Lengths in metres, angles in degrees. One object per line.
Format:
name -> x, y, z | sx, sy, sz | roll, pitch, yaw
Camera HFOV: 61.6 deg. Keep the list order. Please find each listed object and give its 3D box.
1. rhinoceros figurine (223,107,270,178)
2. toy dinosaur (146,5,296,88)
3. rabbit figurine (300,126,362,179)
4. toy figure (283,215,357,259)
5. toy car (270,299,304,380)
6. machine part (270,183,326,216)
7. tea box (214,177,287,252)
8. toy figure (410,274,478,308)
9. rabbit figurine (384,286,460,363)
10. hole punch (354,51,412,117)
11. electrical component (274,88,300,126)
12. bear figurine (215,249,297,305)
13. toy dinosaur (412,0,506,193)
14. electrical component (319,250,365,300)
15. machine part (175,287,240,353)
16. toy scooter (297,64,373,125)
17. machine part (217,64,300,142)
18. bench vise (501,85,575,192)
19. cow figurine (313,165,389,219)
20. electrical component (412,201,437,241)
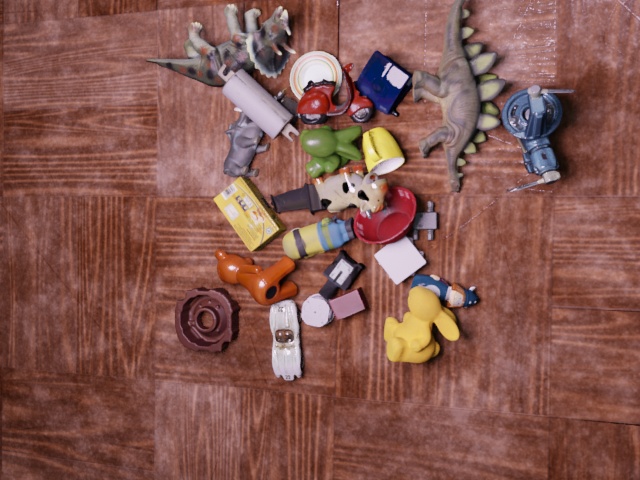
rhinoceros figurine -> -0.191, -0.248, 1.358 | 0.112, 0.073, 0.190 | 19, 97, 24
toy dinosaur -> -0.234, -0.456, 1.345 | 0.405, 0.131, 0.192 | -22, 85, 19
rabbit figurine -> 0.021, -0.210, 1.251 | 0.159, 0.170, 0.121 | -2, 91, 14
toy figure -> -0.004, -0.008, 1.302 | 0.180, 0.089, 0.082 | -14, 80, 16
toy car -> -0.084, 0.250, 1.342 | 0.074, 0.056, 0.201 | -4, 89, 14
machine part -> -0.055, -0.097, 1.340 | 0.139, 0.039, 0.084 | -7, 94, 12
tea box -> -0.175, -0.064, 1.354 | 0.098, 0.068, 0.169 | -36, 84, 12
toy figure -> 0.290, 0.123, 1.249 | 0.155, 0.058, 0.064 | 16, 139, 13
rabbit figurine -> 0.232, 0.189, 1.215 | 0.162, 0.122, 0.173 | 10, 110, 6
hole punch -> 0.149, -0.368, 1.262 | 0.142, 0.092, 0.115 | 39, 103, 7
electrical component -> -0.079, -0.326, 1.338 | 0.102, 0.045, 0.078 | 43, 99, 9
bear figurine -> -0.166, 0.083, 1.345 | 0.196, 0.132, 0.120 | 29, 136, 40
toy dinosaur -> 0.309, -0.341, 1.218 | 0.199, 0.105, 0.470 | -5, 99, 6
electrical component -> 0.048, 0.091, 1.311 | 0.075, 0.047, 0.119 | 34, 99, 12
machine part -> -0.292, 0.205, 1.393 | 0.180, 0.056, 0.179 | 0, 92, 15
toy scooter -> 0.033, -0.341, 1.260 | 0.184, 0.075, 0.135 | 0, 113, 9
machine part -> -0.149, -0.324, 1.291 | 0.243, 0.079, 0.079 | 41, 100, -7
bench vise -> 0.450, -0.234, 1.121 | 0.129, 0.240, 0.223 | -4, 74, 18
cow figurine -> 0.079, -0.107, 1.250 | 0.195, 0.085, 0.127 | -11, 97, 48
electrical component -> 0.246, -0.045, 1.273 | 0.063, 0.021, 0.094 | 1, 93, 14
